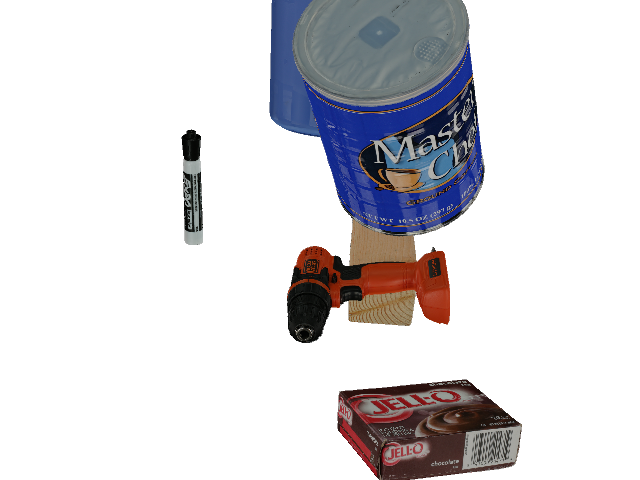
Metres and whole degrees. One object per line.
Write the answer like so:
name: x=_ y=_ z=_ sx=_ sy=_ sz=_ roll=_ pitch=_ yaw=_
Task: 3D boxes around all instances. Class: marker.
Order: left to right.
marker: x=-0.127 y=-0.052 z=1.056 sx=0.020 sy=0.121 sz=0.020 roll=1 pitch=29 yaw=-1

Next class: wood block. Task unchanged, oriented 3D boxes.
wood block: x=0.089 y=0.034 z=1.555 sx=0.091 sy=0.090 sz=0.206 roll=4 pitch=25 yaw=0

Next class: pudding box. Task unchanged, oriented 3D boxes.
pudding box: x=0.079 y=0.140 z=0.798 sx=0.113 sy=0.039 sz=0.090 roll=-1 pitch=16 yaw=-20

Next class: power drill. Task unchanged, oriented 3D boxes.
power drill: x=0.055 y=0.061 z=1.241 sx=0.187 sy=0.057 sz=0.184 roll=1 pitch=28 yaw=4

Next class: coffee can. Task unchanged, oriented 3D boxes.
coffee can: x=0.047 y=-0.083 z=0.668 sx=0.103 sy=0.102 sz=0.140 roll=0 pitch=-33 yaw=13

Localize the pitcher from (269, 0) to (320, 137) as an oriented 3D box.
pitcher: x=0.024 y=-0.211 z=0.897 sx=0.145 sy=0.243 sz=0.149 roll=8 pitch=17 yaw=11
